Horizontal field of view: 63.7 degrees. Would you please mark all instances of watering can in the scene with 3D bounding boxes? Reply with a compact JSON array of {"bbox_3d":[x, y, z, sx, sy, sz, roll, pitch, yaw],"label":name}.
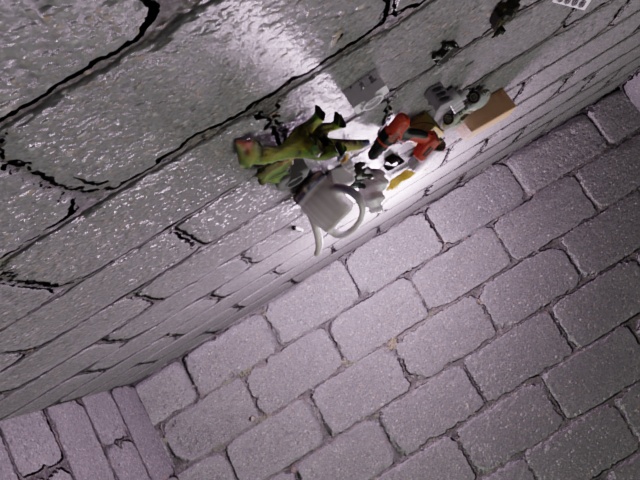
[{"bbox_3d":[0.005,-0.082,1.632,0.106,0.224,0.341,-45,-179,-42],"label":"watering can"}]

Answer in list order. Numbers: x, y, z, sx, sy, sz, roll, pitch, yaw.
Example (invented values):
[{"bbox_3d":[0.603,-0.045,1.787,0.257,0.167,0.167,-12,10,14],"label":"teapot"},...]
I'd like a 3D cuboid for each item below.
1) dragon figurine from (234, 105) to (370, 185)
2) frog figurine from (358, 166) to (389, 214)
[{"bbox_3d":[-0.049,-0.205,1.244,0.240,0.123,0.410,-26,167,27],"label":"dragon figurine"},{"bbox_3d":[0.200,-0.180,1.890,0.136,0.161,0.123,-37,168,25],"label":"frog figurine"}]
